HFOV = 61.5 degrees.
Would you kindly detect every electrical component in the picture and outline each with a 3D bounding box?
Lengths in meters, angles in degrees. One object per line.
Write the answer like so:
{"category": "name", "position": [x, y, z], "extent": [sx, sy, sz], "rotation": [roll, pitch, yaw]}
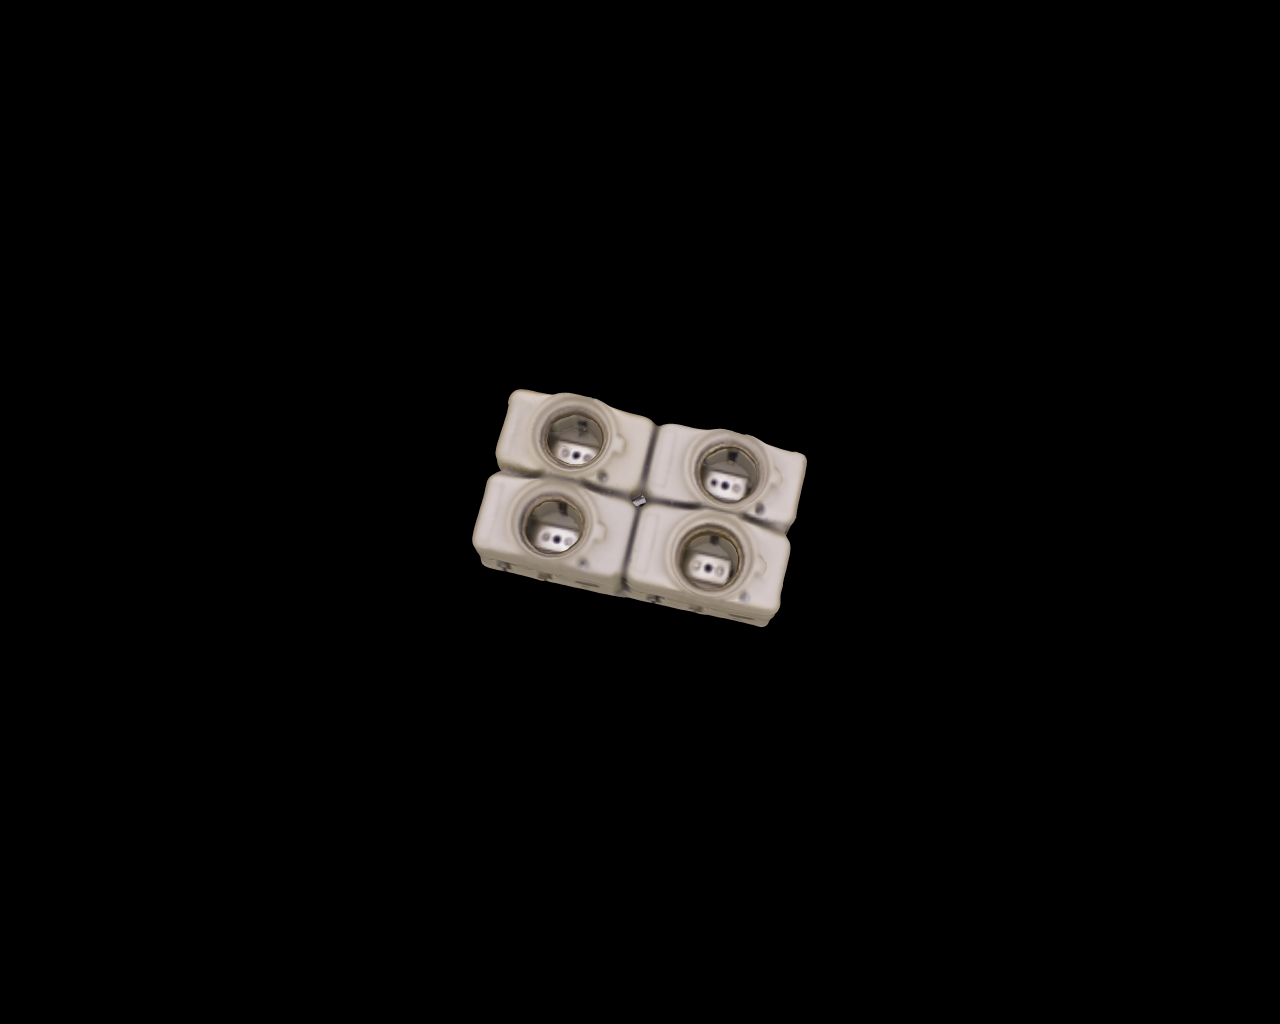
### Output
{"category": "electrical component", "position": [0.001, -0.003, 0.650], "extent": [0.186, 0.105, 0.060], "rotation": [13, -15, 4]}
